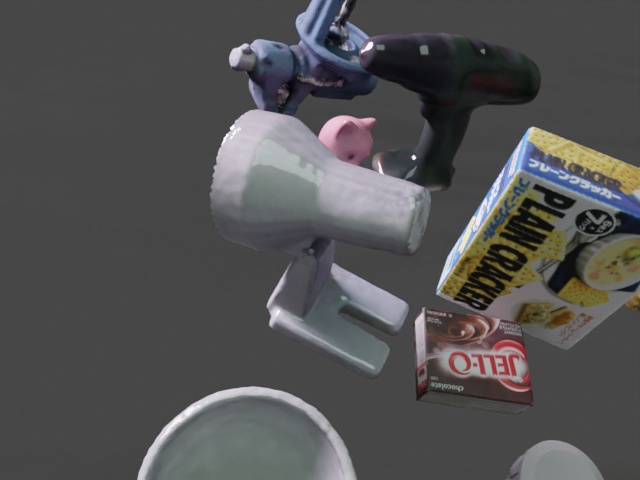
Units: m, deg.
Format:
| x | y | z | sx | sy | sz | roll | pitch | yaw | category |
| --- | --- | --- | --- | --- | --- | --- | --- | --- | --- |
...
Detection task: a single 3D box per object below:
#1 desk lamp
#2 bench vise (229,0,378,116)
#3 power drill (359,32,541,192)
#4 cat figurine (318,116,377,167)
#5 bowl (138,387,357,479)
| x | y | z | sx | sy | sz | roll | pitch | yaw | category |
| --- | --- | --- | --- | --- | --- | --- | --- | --- | --- |
| 0.005 | 0.002 | 0.528 | 0.203 | 0.213 | 0.118 | 26 | 53 | 7 | desk lamp |
| 0.001 | -0.248 | 0.703 | 0.208 | 0.220 | 0.121 | -33 | 67 | -30 | bench vise |
| 0.132 | -0.146 | 0.666 | 0.230 | 0.208 | 0.075 | -10 | 57 | -19 | power drill |
| 0.006 | -0.102 | 0.663 | 0.128 | 0.118 | 0.067 | -6 | 56 | -17 | cat figurine |
| -0.056 | 0.208 | 0.452 | 0.167 | 0.075 | 0.167 | 6 | 54 | -8 | bowl |
